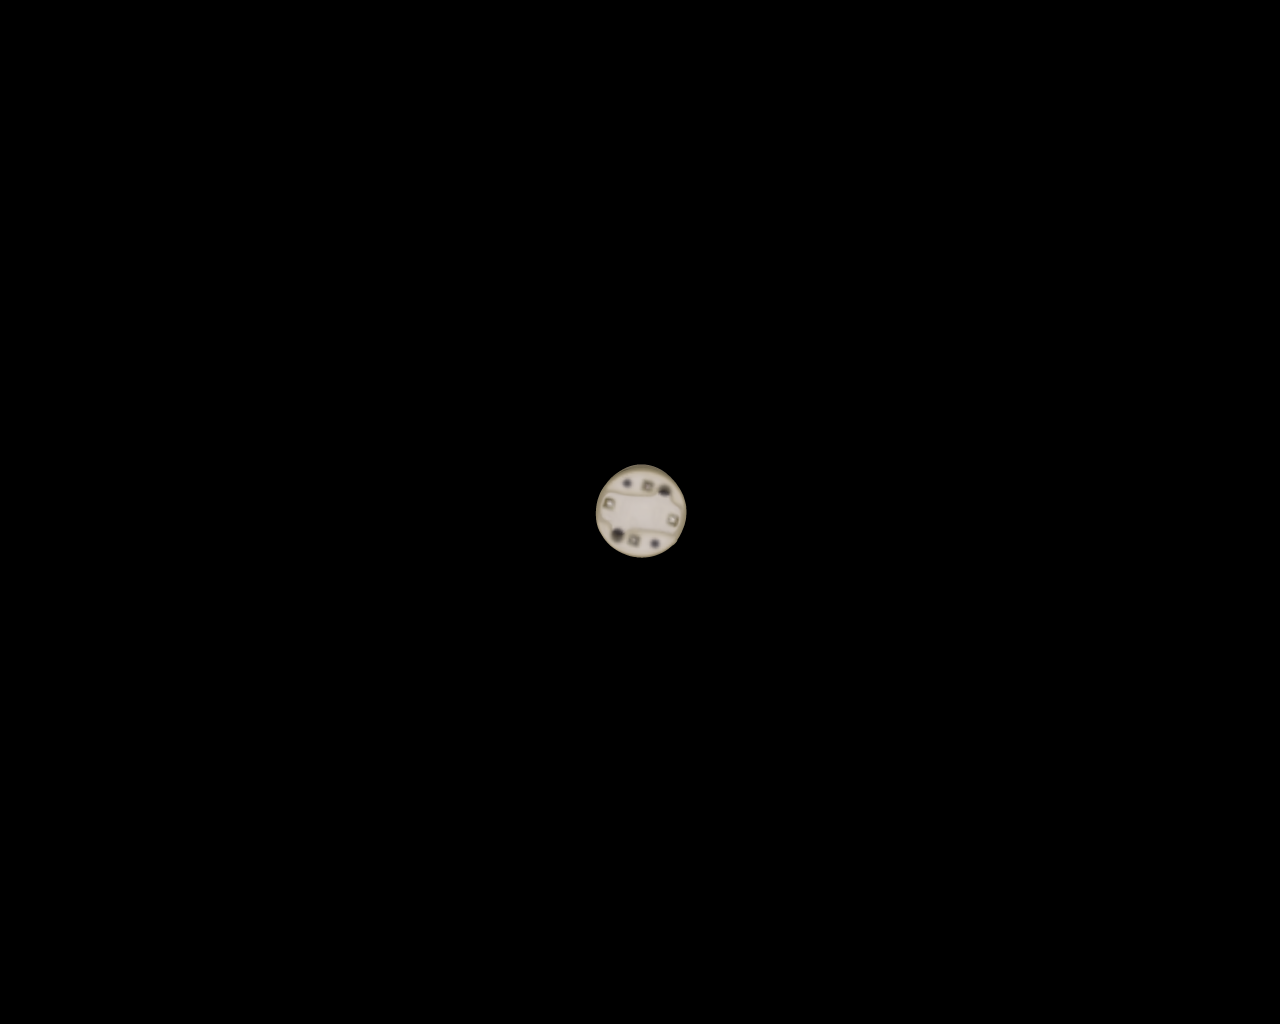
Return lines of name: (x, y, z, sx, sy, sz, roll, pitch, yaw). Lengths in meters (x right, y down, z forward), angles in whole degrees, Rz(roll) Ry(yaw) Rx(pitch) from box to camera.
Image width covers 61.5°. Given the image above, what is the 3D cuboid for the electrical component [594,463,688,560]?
electrical component: (0.001, -0.003, 0.650, 0.055, 0.055, 0.047, 0, 9, 0)
